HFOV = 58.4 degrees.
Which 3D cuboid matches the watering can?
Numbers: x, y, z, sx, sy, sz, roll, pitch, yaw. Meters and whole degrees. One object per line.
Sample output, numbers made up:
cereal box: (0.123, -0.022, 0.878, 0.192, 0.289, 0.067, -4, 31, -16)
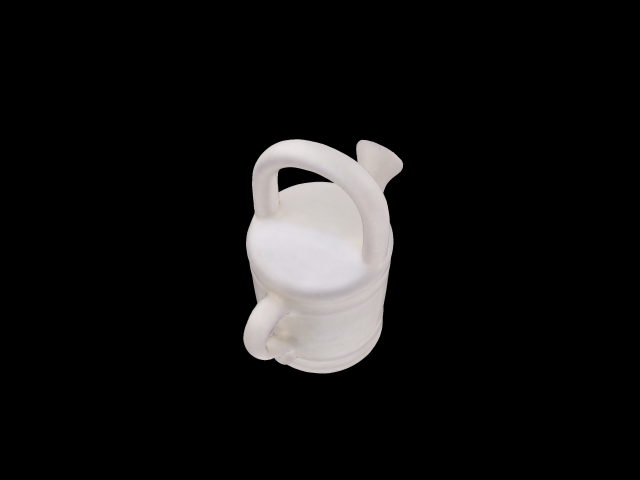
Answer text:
watering can: (0.002, 0.001, 0.401, 0.101, 0.194, 0.173, 7, 53, 6)
